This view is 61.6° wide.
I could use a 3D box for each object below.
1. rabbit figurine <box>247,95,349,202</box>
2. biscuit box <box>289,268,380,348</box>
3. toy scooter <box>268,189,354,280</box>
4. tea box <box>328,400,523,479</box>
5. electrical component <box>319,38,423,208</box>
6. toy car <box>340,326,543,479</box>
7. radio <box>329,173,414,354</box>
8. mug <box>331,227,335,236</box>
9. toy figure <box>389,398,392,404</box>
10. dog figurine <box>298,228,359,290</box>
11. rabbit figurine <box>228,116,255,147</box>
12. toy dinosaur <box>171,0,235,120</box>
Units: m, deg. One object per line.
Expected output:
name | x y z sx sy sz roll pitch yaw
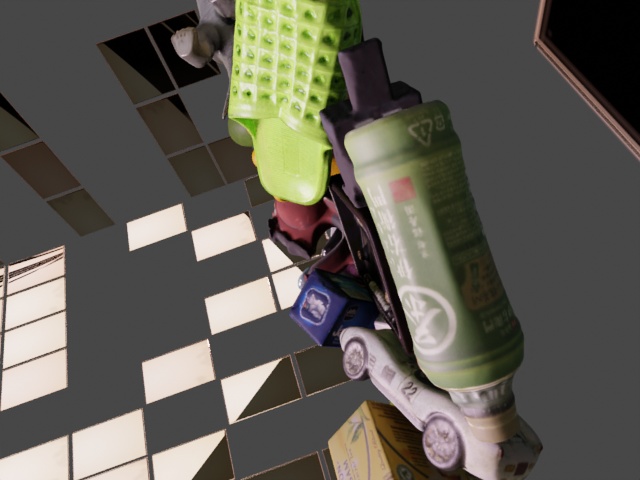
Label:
rabbit figurine | 0.001 -0.113 0.629 0.122 0.162 0.173 56 -171 34
biscuit box | 0.052 0.087 0.626 0.059 0.062 0.202 37 -169 36
toy scooter | -0.001 -0.002 0.688 0.184 0.135 0.075 32 169 25
tea box | 0.101 0.214 0.480 0.169 0.068 0.098 21 -152 -26
electrical component | 0.039 -0.091 0.409 0.048 0.075 0.119 -114 0 -62
toy car | 0.091 0.127 0.458 0.202 0.073 0.056 36 108 52
radio | 0.071 0.004 0.521 0.230 0.073 0.131 -111 2 -74
mug | 0.051 -0.026 0.924 0.107 0.081 0.109 -97 -15 -52
toy figure | 0.141 0.221 0.851 0.089 0.082 0.180 146 112 -70
dog figurine | 0.089 0.089 0.786 0.219 0.191 0.108 34 165 16
rabbit figurine | -0.050 -0.177 0.760 0.159 0.170 0.121 72 177 -84
toy dinosaur | -0.130 -0.342 0.775 0.192 0.131 0.404 3 -102 -60
